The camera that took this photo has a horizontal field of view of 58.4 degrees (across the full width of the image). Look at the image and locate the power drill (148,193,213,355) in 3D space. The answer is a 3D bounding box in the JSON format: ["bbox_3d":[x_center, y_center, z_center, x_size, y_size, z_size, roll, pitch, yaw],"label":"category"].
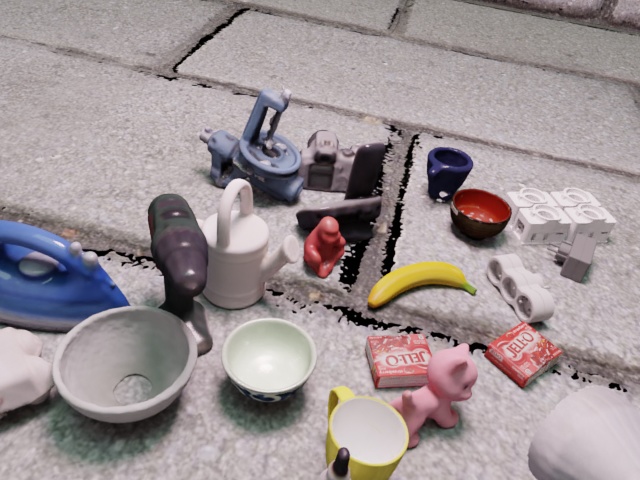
[{"bbox_3d":[-0.182,0.053,0.749,0.076,0.208,0.229,-8,41,-20],"label":"power drill"}]

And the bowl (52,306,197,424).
[{"bbox_3d":[-0.235,0.164,0.707,0.167,0.075,0.167,6,38,-4],"label":"bowl"}]

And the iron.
[{"bbox_3d":[-0.378,0.036,0.786,0.258,0.141,0.118,11,38,3],"label":"iron"}]

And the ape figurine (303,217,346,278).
[{"bbox_3d":[0.009,0.003,0.943,0.078,0.092,0.076,-11,42,-23],"label":"ape figurine"}]

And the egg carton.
[{"bbox_3d":[-0.397,0.169,0.673,0.151,0.069,0.107,-21,47,-32],"label":"egg carton"}]

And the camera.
[{"bbox_3d":[0.025,-0.174,1.163,0.143,0.101,0.136,5,38,-5],"label":"camera"}]

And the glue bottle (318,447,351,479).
[{"bbox_3d":[0.011,0.256,0.560,0.037,0.173,0.078,14,38,8],"label":"glue bottle"}]

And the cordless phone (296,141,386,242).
[{"bbox_3d":[0.040,-0.088,0.989,0.148,0.185,0.094,-13,43,-25],"label":"cordless phone"}]

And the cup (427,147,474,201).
[{"bbox_3d":[0.244,-0.122,1.144,0.091,0.095,0.118,32,44,27],"label":"cup"}]

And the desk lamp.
[{"bbox_3d":[0.286,0.280,0.552,0.118,0.213,0.202,-8,41,-20],"label":"desk lamp"}]

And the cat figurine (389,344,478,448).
[{"bbox_3d":[0.147,0.185,0.721,0.128,0.118,0.067,-17,45,-29],"label":"cat figurine"}]

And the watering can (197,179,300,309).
[{"bbox_3d":[-0.116,0.000,0.840,0.173,0.194,0.101,4,38,-6],"label":"watering can"}]

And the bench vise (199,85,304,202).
[{"bbox_3d":[-0.125,-0.181,1.046,0.207,0.220,0.121,7,38,-2],"label":"bench vise"}]
